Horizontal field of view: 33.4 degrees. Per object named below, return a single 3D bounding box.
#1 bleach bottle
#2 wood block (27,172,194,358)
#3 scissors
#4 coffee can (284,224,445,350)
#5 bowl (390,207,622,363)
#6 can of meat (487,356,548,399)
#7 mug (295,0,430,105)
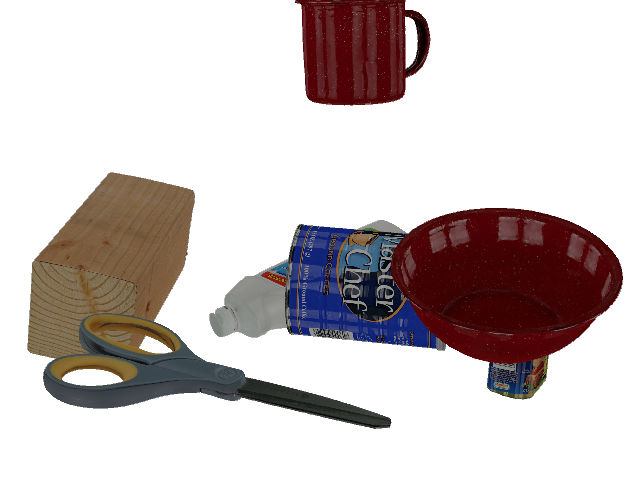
[{"bbox_3d":[-0.005,0.054,1.205,0.250,0.068,0.103,-22,38,-27],"label":"bleach bottle"},{"bbox_3d":[-0.185,0.022,0.974,0.090,0.091,0.206,12,25,2],"label":"wood block"},{"bbox_3d":[-0.070,0.085,0.595,0.202,0.016,0.096,19,30,31],"label":"scissors"},{"bbox_3d":[0.047,0.041,0.962,0.140,0.103,0.102,5,1,10],"label":"coffee can"},{"bbox_3d":[0.130,0.039,0.765,0.162,0.055,0.162,-1,32,1],"label":"bowl"},{"bbox_3d":[0.223,0.122,1.190,0.058,0.084,0.102,9,13,24],"label":"can of meat"},{"bbox_3d":[0.038,-0.156,0.864,0.117,0.081,0.093,-11,18,-29],"label":"mug"}]
